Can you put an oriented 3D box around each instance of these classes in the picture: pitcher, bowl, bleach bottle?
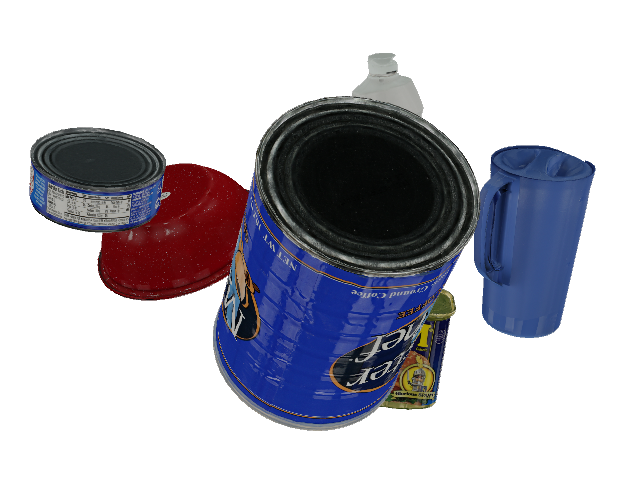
[{"bbox_3d":[0.272,0.005,1.416,0.149,0.243,0.145,5,24,4],"label":"pitcher"},{"bbox_3d":[-0.131,-0.020,0.945,0.162,0.055,0.162,-12,37,9],"label":"bowl"},{"bbox_3d":[0.066,-0.079,1.175,0.102,0.251,0.068,-10,23,-12],"label":"bleach bottle"}]

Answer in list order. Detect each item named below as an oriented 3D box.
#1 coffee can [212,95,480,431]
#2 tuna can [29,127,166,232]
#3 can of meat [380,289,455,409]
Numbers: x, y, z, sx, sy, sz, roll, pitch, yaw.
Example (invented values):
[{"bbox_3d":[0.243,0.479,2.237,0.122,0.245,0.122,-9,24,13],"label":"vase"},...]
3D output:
[{"bbox_3d":[0.007,0.015,0.521,0.102,0.103,0.140,0,-37,-15],"label":"coffee can"},{"bbox_3d":[-0.144,-0.040,0.690,0.086,0.034,0.086,9,29,-5],"label":"tuna can"},{"bbox_3d":[0.046,0.079,0.819,0.102,0.084,0.057,7,19,0],"label":"can of meat"}]
